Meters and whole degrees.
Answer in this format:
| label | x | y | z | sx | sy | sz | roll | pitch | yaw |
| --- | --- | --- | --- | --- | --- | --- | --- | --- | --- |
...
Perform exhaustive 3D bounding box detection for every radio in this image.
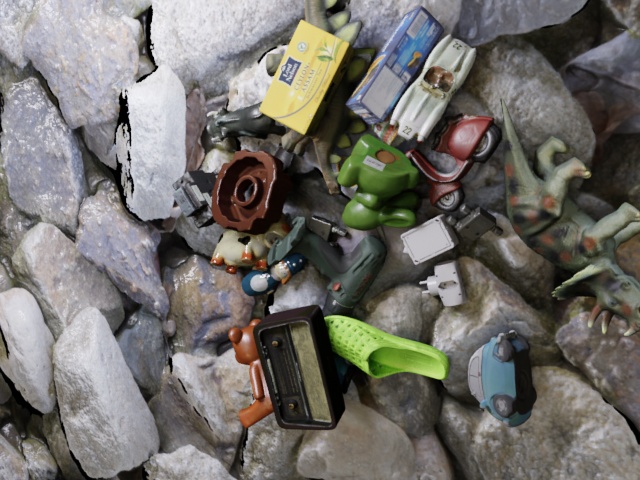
| label | x | y | z | sx | sy | sz | roll | pitch | yaw |
| --- | --- | --- | --- | --- | --- | --- | --- | --- | --- |
| radio | -0.040 | 0.249 | 1.042 | 0.131 | 0.073 | 0.229 | -10 | 98 | 22 |

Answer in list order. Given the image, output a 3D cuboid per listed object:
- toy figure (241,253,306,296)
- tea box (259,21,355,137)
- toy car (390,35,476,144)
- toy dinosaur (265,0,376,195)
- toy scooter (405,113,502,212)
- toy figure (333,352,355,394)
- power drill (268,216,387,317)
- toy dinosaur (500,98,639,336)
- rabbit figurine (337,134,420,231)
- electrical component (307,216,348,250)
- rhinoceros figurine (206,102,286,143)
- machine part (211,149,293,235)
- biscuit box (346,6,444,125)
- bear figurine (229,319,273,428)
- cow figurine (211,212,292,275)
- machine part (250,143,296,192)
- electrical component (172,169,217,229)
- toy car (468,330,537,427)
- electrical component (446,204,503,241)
| label | x | y | z | sx | sy | sz | roll | pitch | yaw |
| --- | --- | --- | --- | --- | --- | --- | --- | --- | --- |
| toy figure | -0.097 | 0.074 | 1.146 | 0.154 | 0.058 | 0.064 | -28 | 125 | 25 |
| tea box | -0.022 | -0.276 | 0.934 | 0.098 | 0.068 | 0.169 | 28 | 103 | 8 |
| toy car | 0.193 | -0.255 | 0.914 | 0.073 | 0.056 | 0.201 | 32 | 80 | 7 |
| toy dinosaur | 0.008 | -0.317 | 1.009 | 0.199 | 0.105 | 0.470 | -8 | 99 | 17 |
| toy scooter | 0.223 | -0.151 | 0.947 | 0.135 | 0.075 | 0.183 | 36 | 117 | 17 |
| toy figure | -0.013 | 0.250 | 1.122 | 0.180 | 0.089 | 0.082 | 23 | 104 | 11 |
| power drill | 0.003 | 0.061 | 1.042 | 0.207 | 0.086 | 0.232 | 34 | 118 | -13 |
| toy dinosaur | 0.387 | -0.030 | 0.871 | 0.405 | 0.131 | 0.192 | 48 | 114 | 17 |
| rabbit figurine | 0.106 | -0.085 | 0.985 | 0.159 | 0.121 | 0.170 | 19 | 135 | -1 |
| electrical component | -0.003 | -0.005 | 1.092 | 0.102 | 0.045 | 0.078 | 28 | 111 | 18 |
| rhinoceros figurine | -0.154 | -0.234 | 1.087 | 0.190 | 0.112 | 0.073 | 2 | 105 | 45 |
| machine part | -0.139 | -0.094 | 1.069 | 0.179 | 0.056 | 0.179 | -10 | 71 | 33 |
| biscuit box | 0.128 | -0.298 | 0.922 | 0.059 | 0.063 | 0.202 | 35 | 84 | -21 |
| bear figurine | -0.142 | 0.282 | 1.167 | 0.132 | 0.120 | 0.196 | -41 | 79 | 29 |
| cow figurine | -0.135 | -0.002 | 1.128 | 0.195 | 0.085 | 0.127 | -12 | 61 | 39 |
| machine part | -0.092 | -0.141 | 1.117 | 0.084 | 0.039 | 0.138 | 42 | 115 | 19 |
| electrical component | -0.247 | -0.090 | 1.145 | 0.058 | 0.134 | 0.115 | -36 | 82 | 28 |
| toy car | 0.315 | 0.243 | 0.955 | 0.103 | 0.109 | 0.161 | -9 | 86 | 44 |
| electrical component | 0.276 | -0.026 | 0.954 | 0.094 | 0.021 | 0.063 | 29 | 133 | -15 |
